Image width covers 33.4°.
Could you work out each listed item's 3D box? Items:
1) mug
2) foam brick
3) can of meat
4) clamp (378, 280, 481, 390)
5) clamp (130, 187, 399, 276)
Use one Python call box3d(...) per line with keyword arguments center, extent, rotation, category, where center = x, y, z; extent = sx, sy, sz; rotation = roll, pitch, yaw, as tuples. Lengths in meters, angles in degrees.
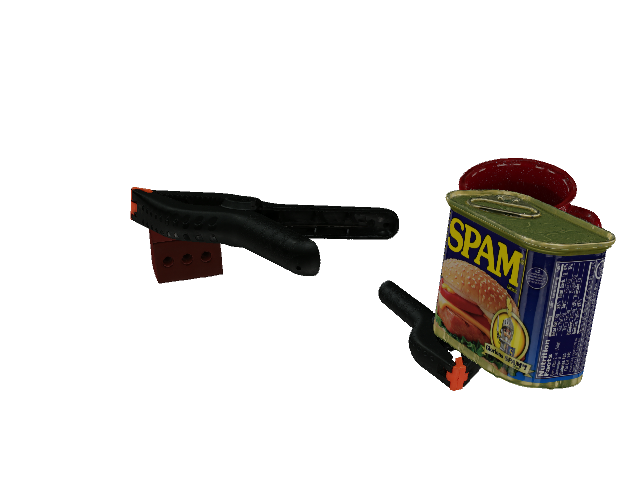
box3d(center=(0.170, -0.008, 0.867), extent=(0.117, 0.081, 0.093), rotation=(10, 34, 21), category="mug")
box3d(center=(-0.156, 0.011, 1.232), extent=(0.078, 0.053, 0.051), rotation=(-8, 28, -10), category="foam brick")
box3d(center=(0.108, 0.025, 0.593), extent=(0.057, 0.084, 0.102), rotation=(-3, 19, -27), category="can of meat")
box3d(center=(0.135, 0.088, 1.075), extent=(0.120, 0.039, 0.171), rotation=(-8, 33, -8), category="clamp")
box3d(center=(-0.059, -0.012, 0.812), extent=(0.210, 0.036, 0.164), rotation=(8, 13, 17), category="clamp")
